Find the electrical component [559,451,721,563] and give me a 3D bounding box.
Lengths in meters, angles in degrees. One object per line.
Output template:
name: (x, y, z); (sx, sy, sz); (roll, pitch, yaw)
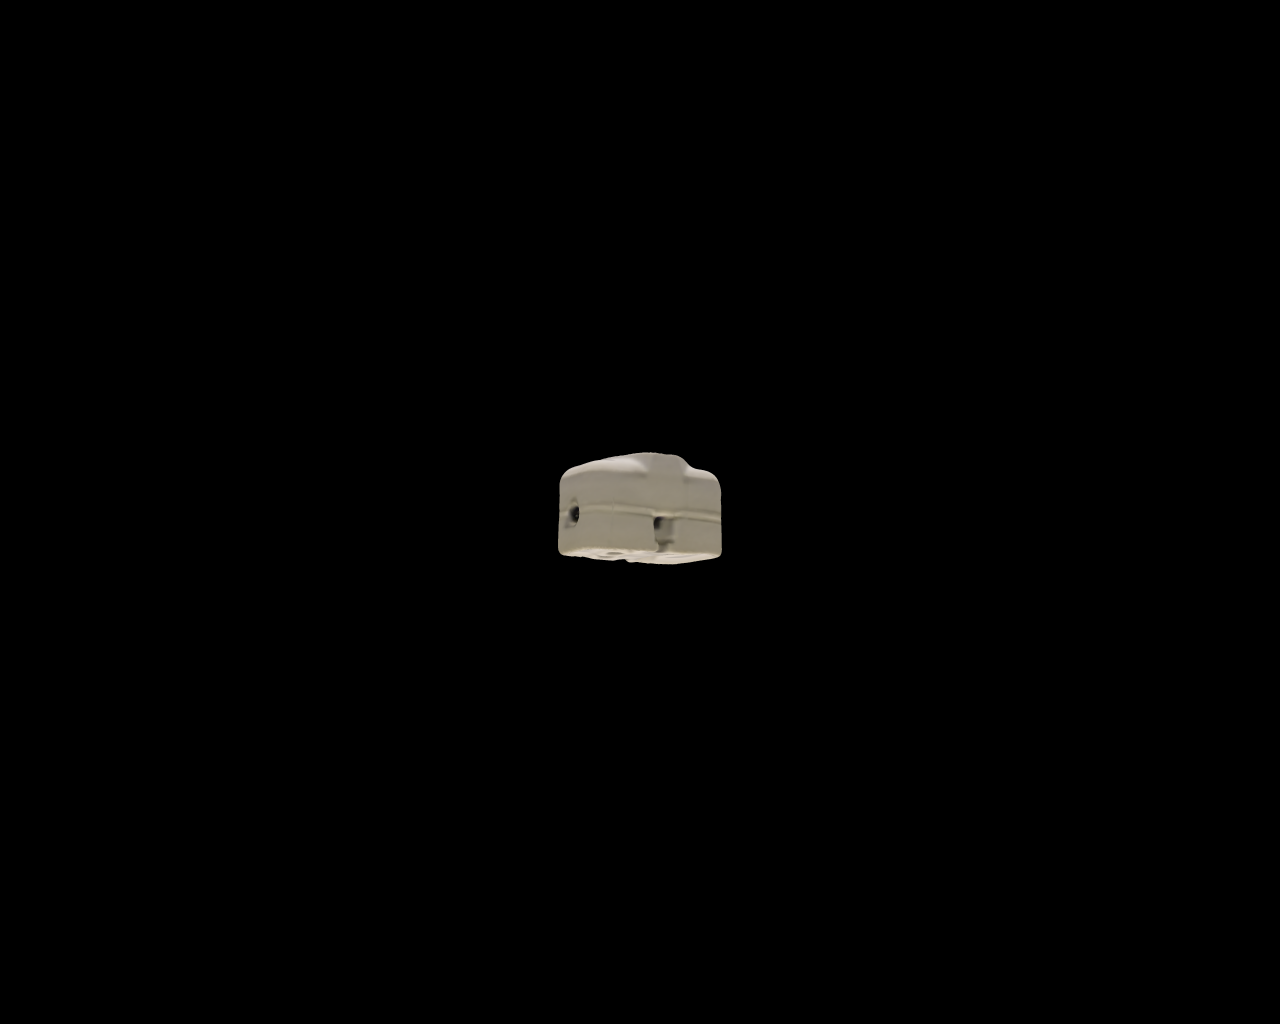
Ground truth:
electrical component: (0.001, -0.003, 0.650); (0.095, 0.059, 0.053); (5, -10, -32)
